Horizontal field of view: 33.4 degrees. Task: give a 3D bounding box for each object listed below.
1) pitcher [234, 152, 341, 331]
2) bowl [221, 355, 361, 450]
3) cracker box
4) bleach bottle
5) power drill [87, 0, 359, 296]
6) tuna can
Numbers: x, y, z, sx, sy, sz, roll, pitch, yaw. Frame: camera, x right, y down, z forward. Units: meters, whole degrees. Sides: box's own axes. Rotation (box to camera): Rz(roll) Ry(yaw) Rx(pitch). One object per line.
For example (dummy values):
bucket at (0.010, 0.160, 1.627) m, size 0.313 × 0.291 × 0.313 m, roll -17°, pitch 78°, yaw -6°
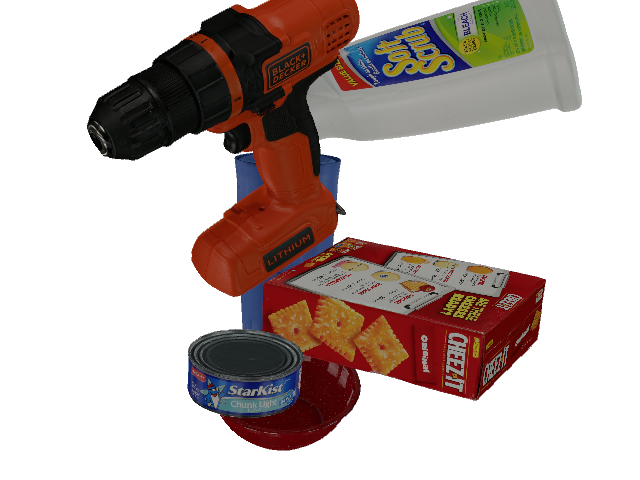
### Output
pitcher at (-0.044, 0.011, 1.349) m, size 0.145 × 0.243 × 0.148 m, roll 10°, pitch 14°, yaw 38°
bowl at (-0.040, 0.167, 1.105) m, size 0.162 × 0.055 × 0.162 m, roll 2°, pitch 30°, yaw -1°
cracker box at (0.077, 0.067, 0.983) m, size 0.214 × 0.072 × 0.163 m, roll 12°, pitch 21°, yaw 27°
bleach bottle at (0.062, -0.117, 0.810) m, size 0.251 × 0.102 × 0.068 m, roll -14°, pitch -39°, yaw 12°
power drill at (-0.051, -0.052, 0.661) m, size 0.184 × 0.188 × 0.057 m, roll -33°, pitch 55°, yaw -26°
tuna can at (-0.057, 0.098, 0.796) m, size 0.086 × 0.034 × 0.086 m, roll 4°, pitch 18°, yaw -2°
